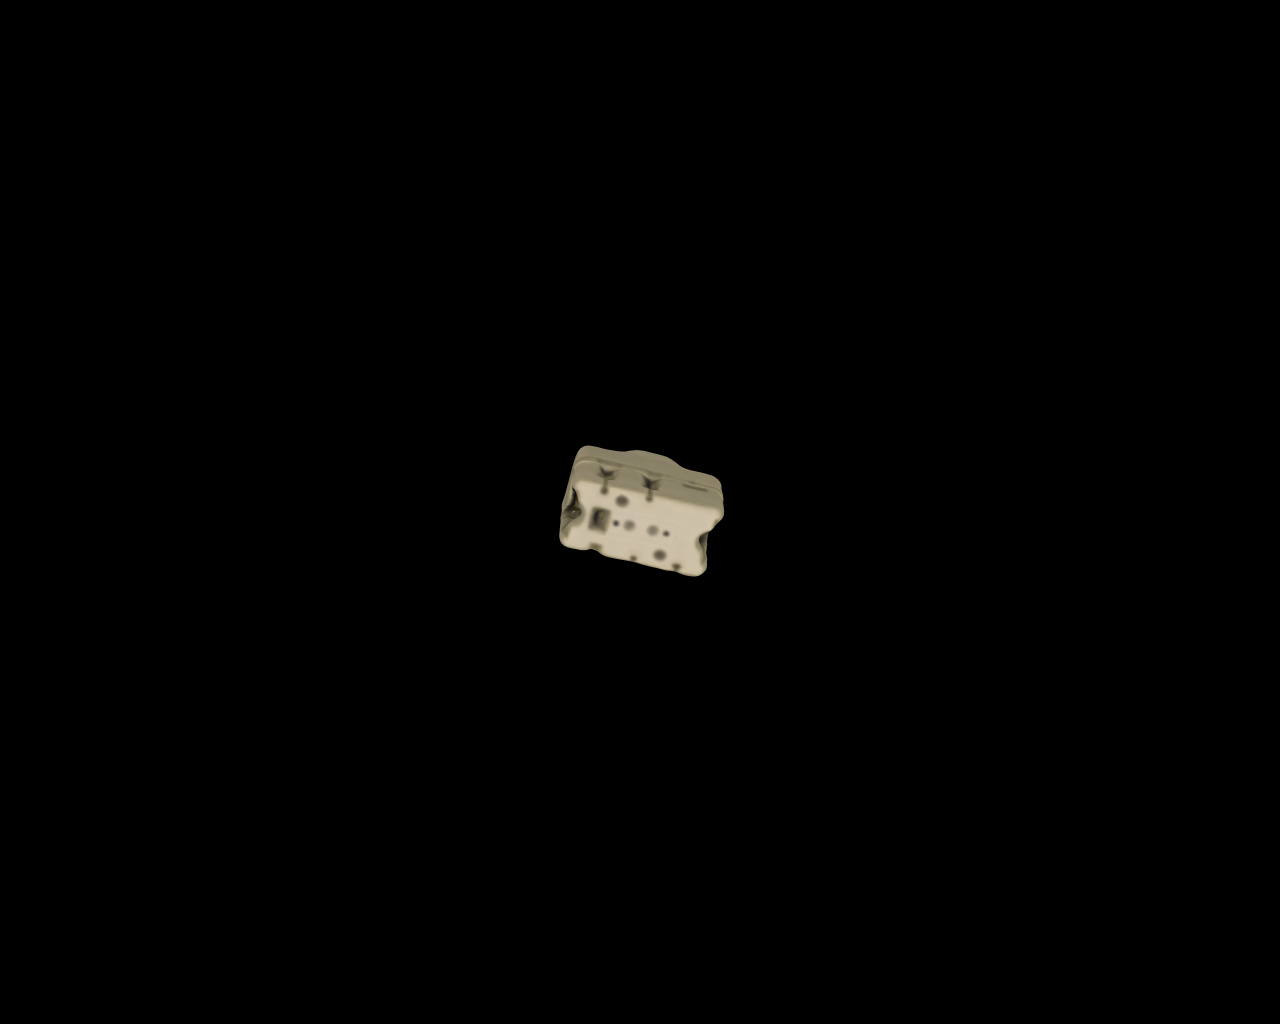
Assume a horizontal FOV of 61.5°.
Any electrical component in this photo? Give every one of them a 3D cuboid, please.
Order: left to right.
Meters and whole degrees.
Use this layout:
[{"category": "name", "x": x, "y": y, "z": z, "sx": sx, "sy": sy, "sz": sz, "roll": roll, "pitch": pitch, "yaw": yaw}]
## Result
[{"category": "electrical component", "x": 0.001, "y": -0.003, "z": 0.650, "sx": 0.089, "sy": 0.050, "sz": 0.056, "roll": 14, "pitch": 26, "yaw": -7}]
